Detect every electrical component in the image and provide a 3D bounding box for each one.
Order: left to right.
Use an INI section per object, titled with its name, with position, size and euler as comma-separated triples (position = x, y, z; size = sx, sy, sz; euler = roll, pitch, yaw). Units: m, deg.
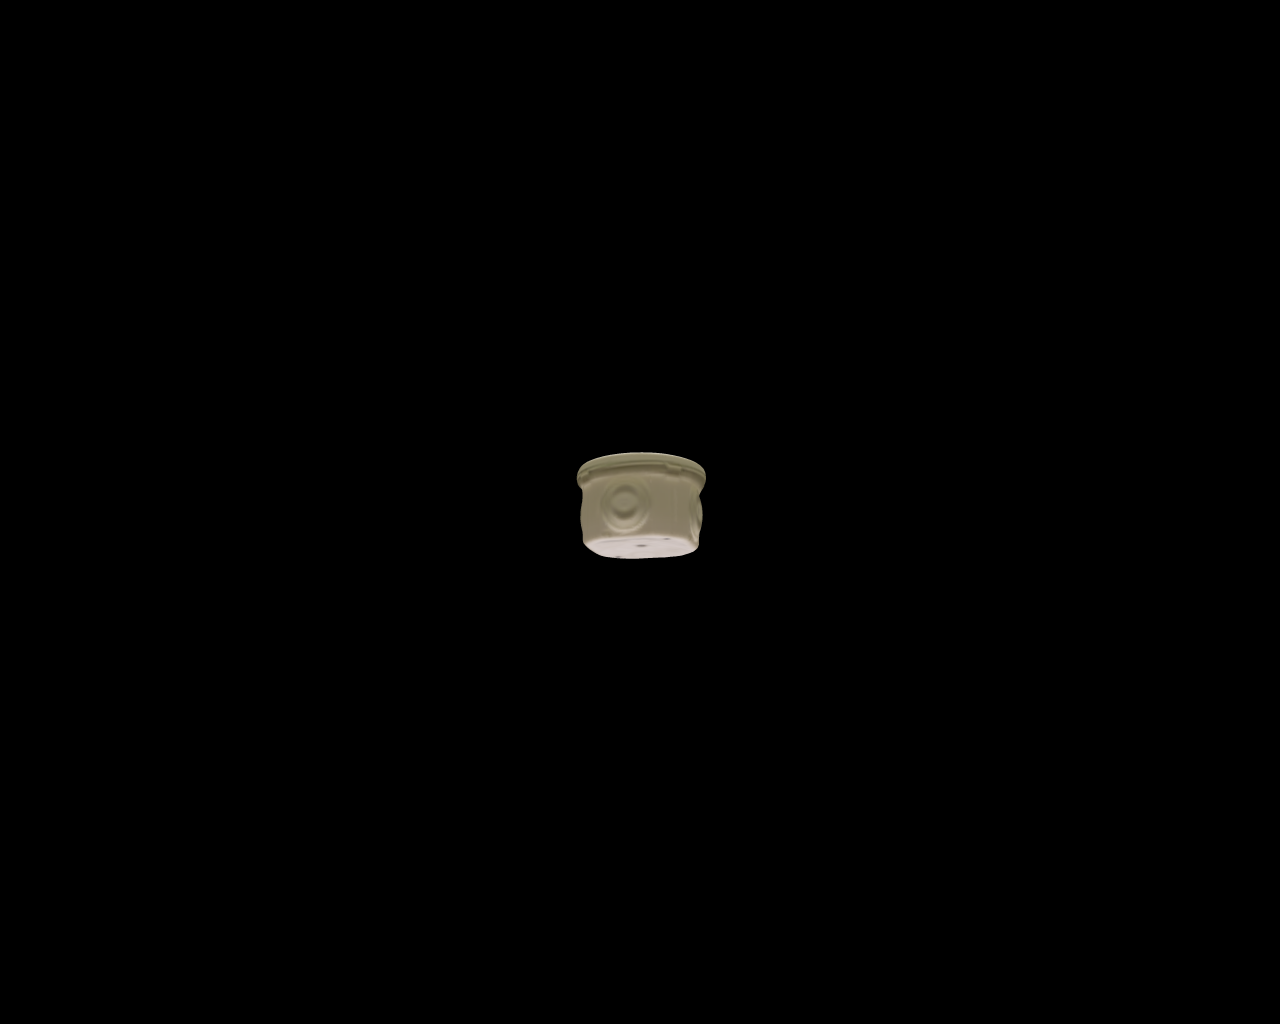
[electrical component]
position = 0.001, -0.003, 0.650
size = 0.080, 0.051, 0.080
euler = 0, -14, 0
